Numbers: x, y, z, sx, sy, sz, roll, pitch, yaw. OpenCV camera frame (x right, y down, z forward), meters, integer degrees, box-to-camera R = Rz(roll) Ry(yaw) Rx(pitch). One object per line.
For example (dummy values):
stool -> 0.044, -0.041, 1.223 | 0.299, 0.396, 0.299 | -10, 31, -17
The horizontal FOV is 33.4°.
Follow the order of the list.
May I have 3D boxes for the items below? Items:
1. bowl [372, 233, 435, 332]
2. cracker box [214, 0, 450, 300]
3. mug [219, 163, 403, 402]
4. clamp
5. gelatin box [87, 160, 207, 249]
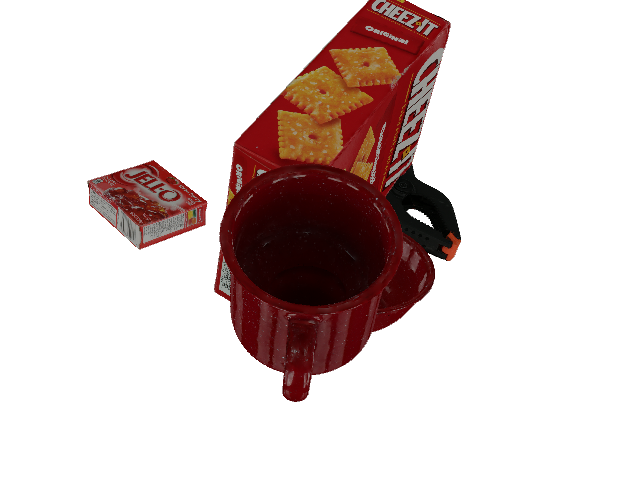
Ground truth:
bowl -> 0.023, 0.040, 0.996 | 0.162, 0.055, 0.162 | 6, 32, -4
cracker box -> 0.011, -0.061, 0.798 | 0.072, 0.164, 0.213 | 29, 51, 13
mug -> -0.008, 0.030, 0.563 | 0.093, 0.117, 0.081 | 4, -35, -3
clamp -> 0.081, -0.052, 1.251 | 0.164, 0.036, 0.210 | -16, 52, -29
gelatin box -> -0.158, -0.035, 0.972 | 0.073, 0.030, 0.089 | -22, 44, -35
